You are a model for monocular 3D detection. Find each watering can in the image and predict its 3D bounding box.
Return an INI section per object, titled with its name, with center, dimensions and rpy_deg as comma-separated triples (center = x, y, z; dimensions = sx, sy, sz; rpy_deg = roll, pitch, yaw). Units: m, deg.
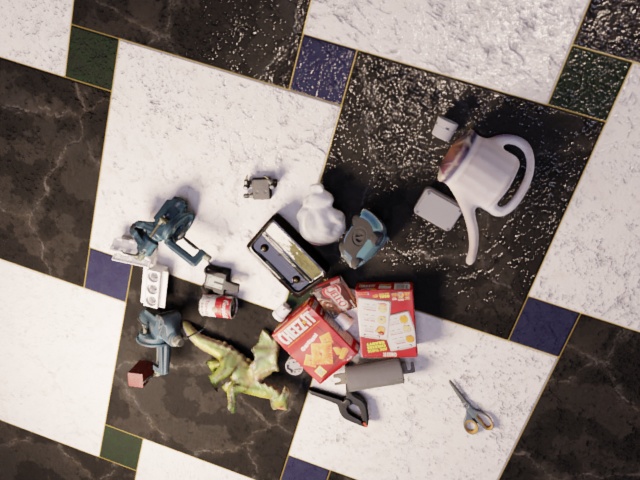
[watering can]
center = 0.398, -0.130, 1.309
dimensions = 0.224, 0.104, 0.348
rpy_deg = 32, 88, 0

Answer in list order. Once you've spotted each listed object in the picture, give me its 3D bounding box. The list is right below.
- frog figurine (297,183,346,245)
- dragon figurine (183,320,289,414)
[frog figurine]
center = 0.004, -0.071, 1.414
dimensions = 0.138, 0.125, 0.156
rpy_deg = 13, 122, 26
[dragon figurine]
center = -0.237, 0.371, 1.609
dimensions = 0.243, 0.121, 0.412
rpy_deg = -33, 84, -1
